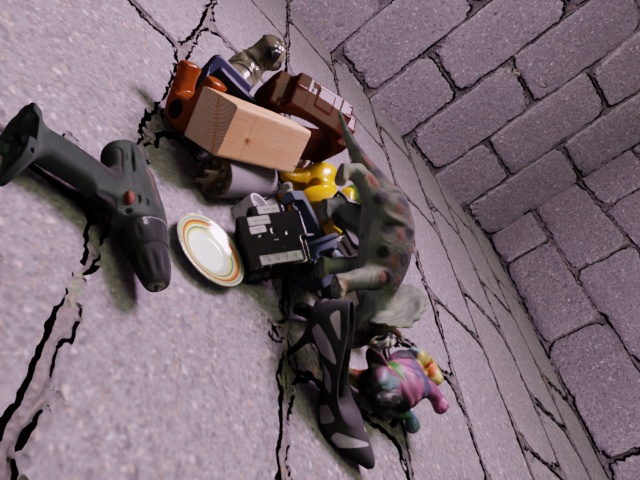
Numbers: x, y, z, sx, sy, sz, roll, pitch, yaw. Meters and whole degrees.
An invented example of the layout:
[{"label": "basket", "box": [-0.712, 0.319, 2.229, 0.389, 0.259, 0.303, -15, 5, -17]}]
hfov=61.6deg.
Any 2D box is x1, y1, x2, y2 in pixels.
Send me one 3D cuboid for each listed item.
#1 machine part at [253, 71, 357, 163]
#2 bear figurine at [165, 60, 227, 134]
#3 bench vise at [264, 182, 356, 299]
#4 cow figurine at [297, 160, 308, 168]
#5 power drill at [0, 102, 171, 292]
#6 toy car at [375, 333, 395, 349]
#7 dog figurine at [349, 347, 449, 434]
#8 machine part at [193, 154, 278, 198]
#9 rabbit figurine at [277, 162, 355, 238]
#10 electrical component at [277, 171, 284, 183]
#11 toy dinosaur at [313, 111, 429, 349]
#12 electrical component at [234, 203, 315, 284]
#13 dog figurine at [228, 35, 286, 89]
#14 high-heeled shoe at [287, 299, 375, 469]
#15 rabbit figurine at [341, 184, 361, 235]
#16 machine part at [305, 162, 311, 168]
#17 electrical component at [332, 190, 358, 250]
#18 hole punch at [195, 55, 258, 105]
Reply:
[{"label": "machine part", "box": [-0.043, -0.250, 1.132, 0.201, 0.201, 0.087, 27, 71, -25]}, {"label": "bear figurine", "box": [-0.188, -0.232, 1.013, 0.120, 0.132, 0.195, 40, 17, 34]}, {"label": "bench vise", "box": [-0.011, 0.001, 1.032, 0.223, 0.129, 0.240, -20, 86, -61]}, {"label": "cow figurine", "box": [-0.092, -0.239, 1.285, 0.194, 0.085, 0.127, 36, 22, -44]}, {"label": "power drill", "box": [-0.271, -0.058, 0.641, 0.207, 0.086, 0.232, 27, 33, -44]}, {"label": "toy car", "box": [0.098, 0.142, 1.145, 0.202, 0.056, 0.073, 60, 16, 11]}, {"label": "dog figurine", "box": [0.130, 0.248, 0.986, 0.219, 0.108, 0.192, 38, 27, -29]}, {"label": "machine part", "box": [-0.147, -0.115, 0.985, 0.079, 0.079, 0.243, 58, 22, 10]}, {"label": "rabbit figurine", "box": [-0.011, -0.101, 1.156, 0.162, 0.121, 0.173, 8, 48, -3]}, {"label": "electrical component", "box": [-0.097, -0.165, 1.213, 0.102, 0.045, 0.078, 48, 24, -17]}, {"label": "toy dinosaur", "box": [0.098, -0.007, 0.908, 0.192, 0.131, 0.404, 8, 87, -26]}, {"label": "electrical component", "box": [-0.080, 0.001, 0.900, 0.115, 0.058, 0.134, -6, 59, -20]}, {"label": "dog figurine", "box": [-0.163, -0.367, 1.180, 0.121, 0.190, 0.172, 41, 26, -31]}, {"label": "high-heeled shoe", "box": [0.051, 0.213, 0.814, 0.249, 0.145, 0.086, 54, 22, 6]}, {"label": "rabbit figurine", "box": [0.092, -0.066, 1.353, 0.121, 0.159, 0.170, 59, 35, -15]}, {"label": "machine part", "box": [-0.014, -0.169, 1.405, 0.084, 0.039, 0.139, 59, 19, -1]}, {"label": "electrical component", "box": [0.061, -0.035, 1.019, 0.074, 0.048, 0.119, 32, 19, -33]}, {"label": "hole punch", "box": [-0.199, -0.288, 1.077, 0.142, 0.116, 0.092, 38, 14, -40]}]
